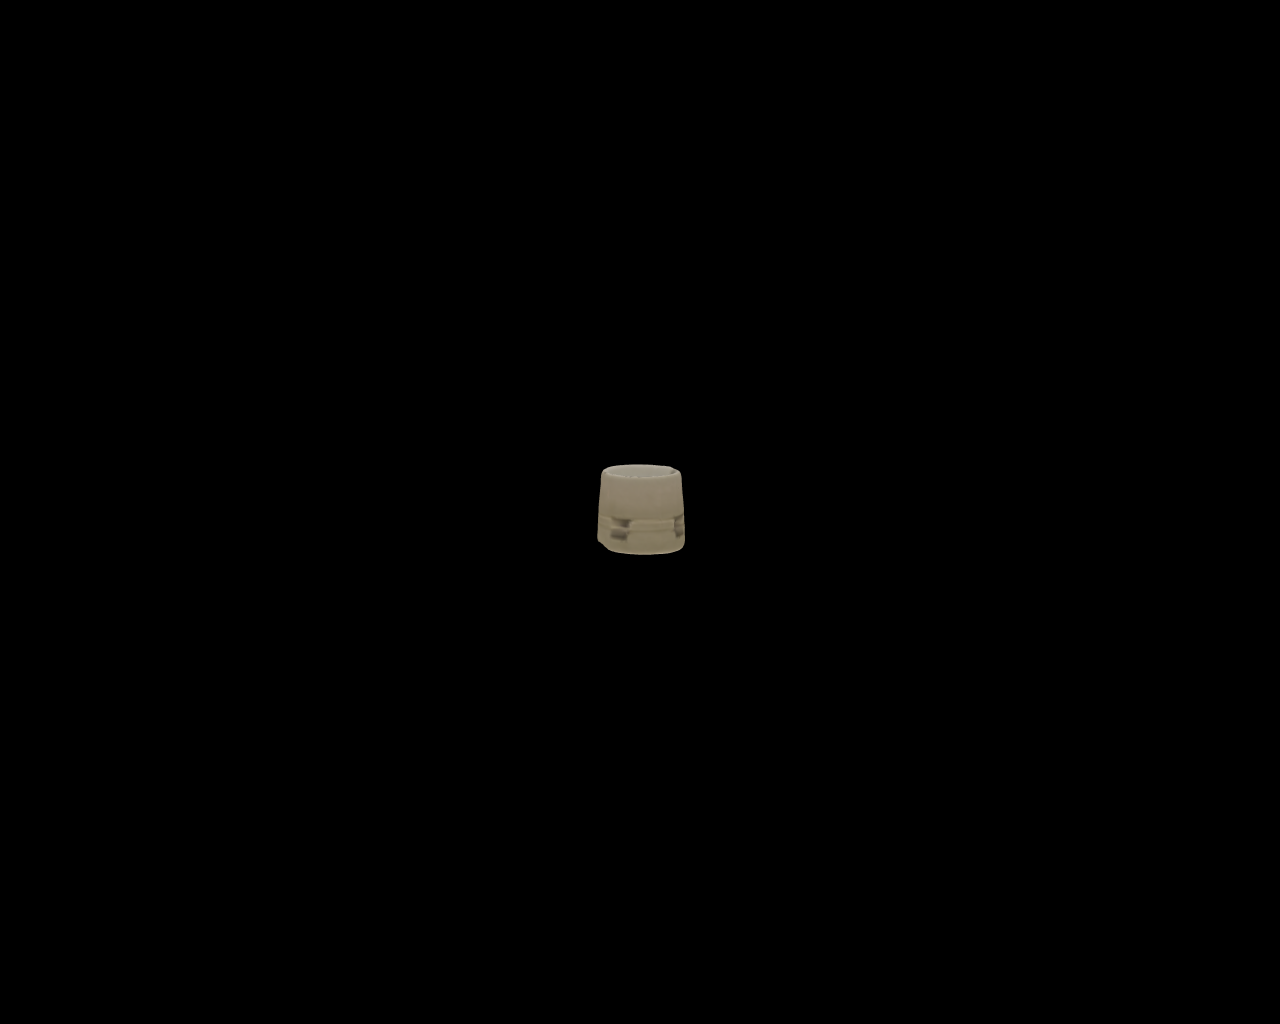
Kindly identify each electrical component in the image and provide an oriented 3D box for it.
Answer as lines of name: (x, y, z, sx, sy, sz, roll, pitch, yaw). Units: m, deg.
electrical component: (0.001, -0.003, 0.650, 0.055, 0.047, 0.055, 0, 12, 0)
